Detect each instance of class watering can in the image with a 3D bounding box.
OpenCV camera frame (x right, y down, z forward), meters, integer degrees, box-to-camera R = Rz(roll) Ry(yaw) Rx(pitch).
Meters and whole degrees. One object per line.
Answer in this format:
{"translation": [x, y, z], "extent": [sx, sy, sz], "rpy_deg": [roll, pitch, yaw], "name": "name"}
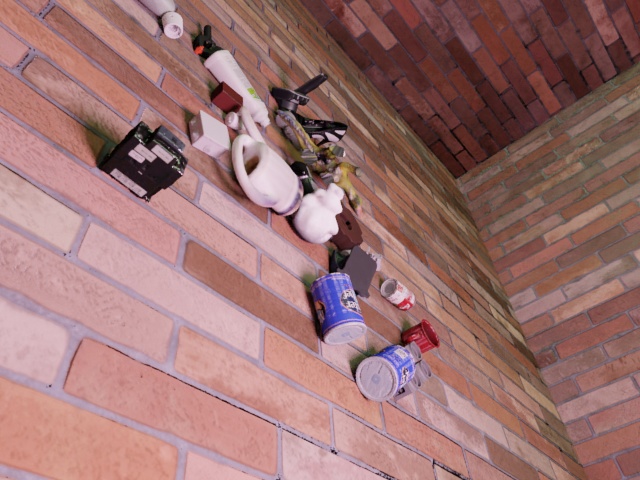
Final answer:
{"translation": [-0.142, -0.198, 1.332], "extent": [0.221, 0.103, 0.356], "rpy_deg": [43, 27, -36], "name": "watering can"}

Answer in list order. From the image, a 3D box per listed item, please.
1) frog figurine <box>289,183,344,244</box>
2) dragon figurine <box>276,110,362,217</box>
{"translation": [0.004, -0.070, 1.382], "extent": [0.136, 0.157, 0.125], "rpy_deg": [51, 25, -10], "name": "frog figurine"}
{"translation": [0.006, -0.241, 1.653], "extent": [0.411, 0.123, 0.241], "rpy_deg": [49, -8, 2], "name": "dragon figurine"}
